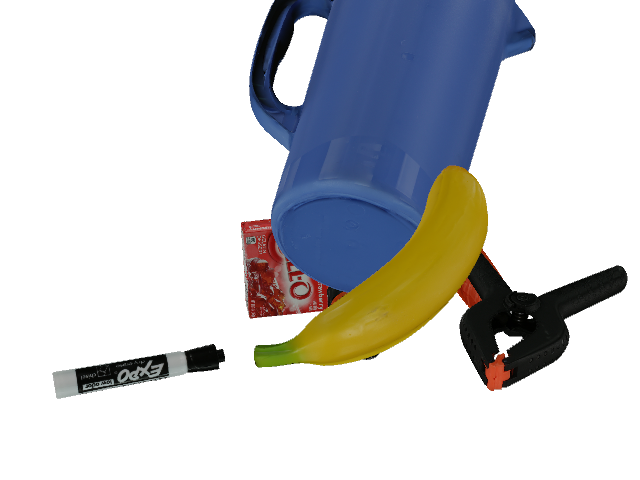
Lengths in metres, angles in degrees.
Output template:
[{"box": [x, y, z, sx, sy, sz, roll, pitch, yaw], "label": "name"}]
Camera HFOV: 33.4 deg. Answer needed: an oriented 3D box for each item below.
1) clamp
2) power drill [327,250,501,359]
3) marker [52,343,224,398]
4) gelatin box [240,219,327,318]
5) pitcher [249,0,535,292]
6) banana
[{"box": [0.173, 0.062, 0.969, 0.165, 0.036, 0.209, 13, 33, 25], "label": "clamp"}, {"box": [0.099, 0.061, 1.144, 0.187, 0.057, 0.184, -5, 29, -9], "label": "power drill"}, {"box": [-0.127, 0.092, 0.757, 0.121, 0.020, 0.020, -9, 2, -14], "label": "marker"}, {"box": [-0.032, 0.023, 0.961, 0.073, 0.089, 0.030, -5, 25, -7], "label": "gelatin box"}, {"box": [0.038, -0.088, 0.715, 0.149, 0.242, 0.145, -21, -52, 40], "label": "pitcher"}, {"box": [0.048, 0.010, 0.572, 0.070, 0.037, 0.197, 19, 41, 32], "label": "banana"}]
